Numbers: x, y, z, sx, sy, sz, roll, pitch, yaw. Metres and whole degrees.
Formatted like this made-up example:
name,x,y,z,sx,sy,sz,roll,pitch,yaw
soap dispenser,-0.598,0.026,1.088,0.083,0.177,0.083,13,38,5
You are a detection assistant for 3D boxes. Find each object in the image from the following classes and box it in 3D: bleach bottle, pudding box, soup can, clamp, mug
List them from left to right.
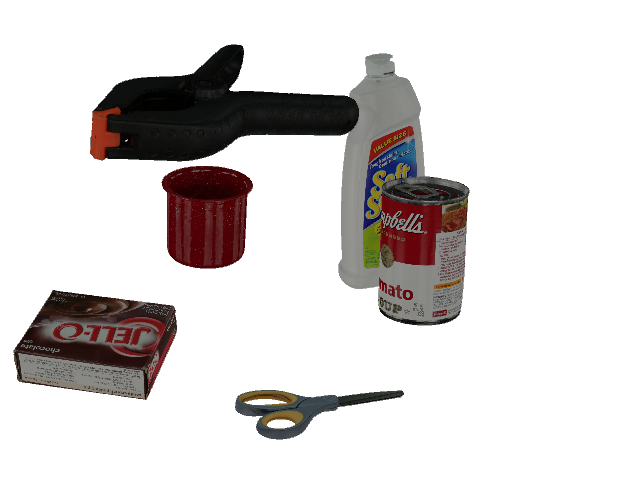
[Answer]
name,x,y,z,sx,sy,sz,roll,pitch,yaw
pudding box,-0.186,0.086,0.891,0.113,0.039,0.090,5,30,7
clamp,-0.074,-0.086,0.657,0.171,0.039,0.120,-12,30,-38
mug,-0.116,-0.028,1.117,0.093,0.081,0.117,7,26,6
bleach bottle,0.063,-0.077,1.170,0.102,0.251,0.068,-10,23,-12
soup can,0.080,0.007,0.838,0.068,0.102,0.068,1,19,0

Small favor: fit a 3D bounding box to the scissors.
name,x,y,z,sx,sy,sz,roll,pitch,yaw
scissors,0.006,0.193,1.197,0.201,0.016,0.096,2,23,-10
